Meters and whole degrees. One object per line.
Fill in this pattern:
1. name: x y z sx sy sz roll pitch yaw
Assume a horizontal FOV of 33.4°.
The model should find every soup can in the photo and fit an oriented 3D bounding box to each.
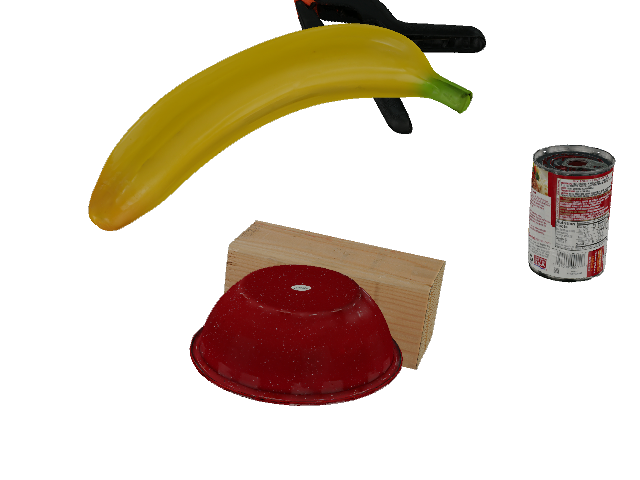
1. soup can: 0.215 -0.023 0.918 0.068 0.102 0.068 -2 24 1

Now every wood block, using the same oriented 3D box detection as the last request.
1. wood block: 0.013 0.053 1.090 0.206 0.091 0.090 13 22 13

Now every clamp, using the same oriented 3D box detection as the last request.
1. clamp: 0.055 -0.175 0.929 0.120 0.172 0.039 -38 -24 -20

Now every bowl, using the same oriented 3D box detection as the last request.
1. bowl: -0.016 0.060 0.798 0.162 0.055 0.162 3 21 -1

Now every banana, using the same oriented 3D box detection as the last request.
1. banana: -0.026 -0.065 0.517 0.197 0.070 0.037 -21 -38 -14
